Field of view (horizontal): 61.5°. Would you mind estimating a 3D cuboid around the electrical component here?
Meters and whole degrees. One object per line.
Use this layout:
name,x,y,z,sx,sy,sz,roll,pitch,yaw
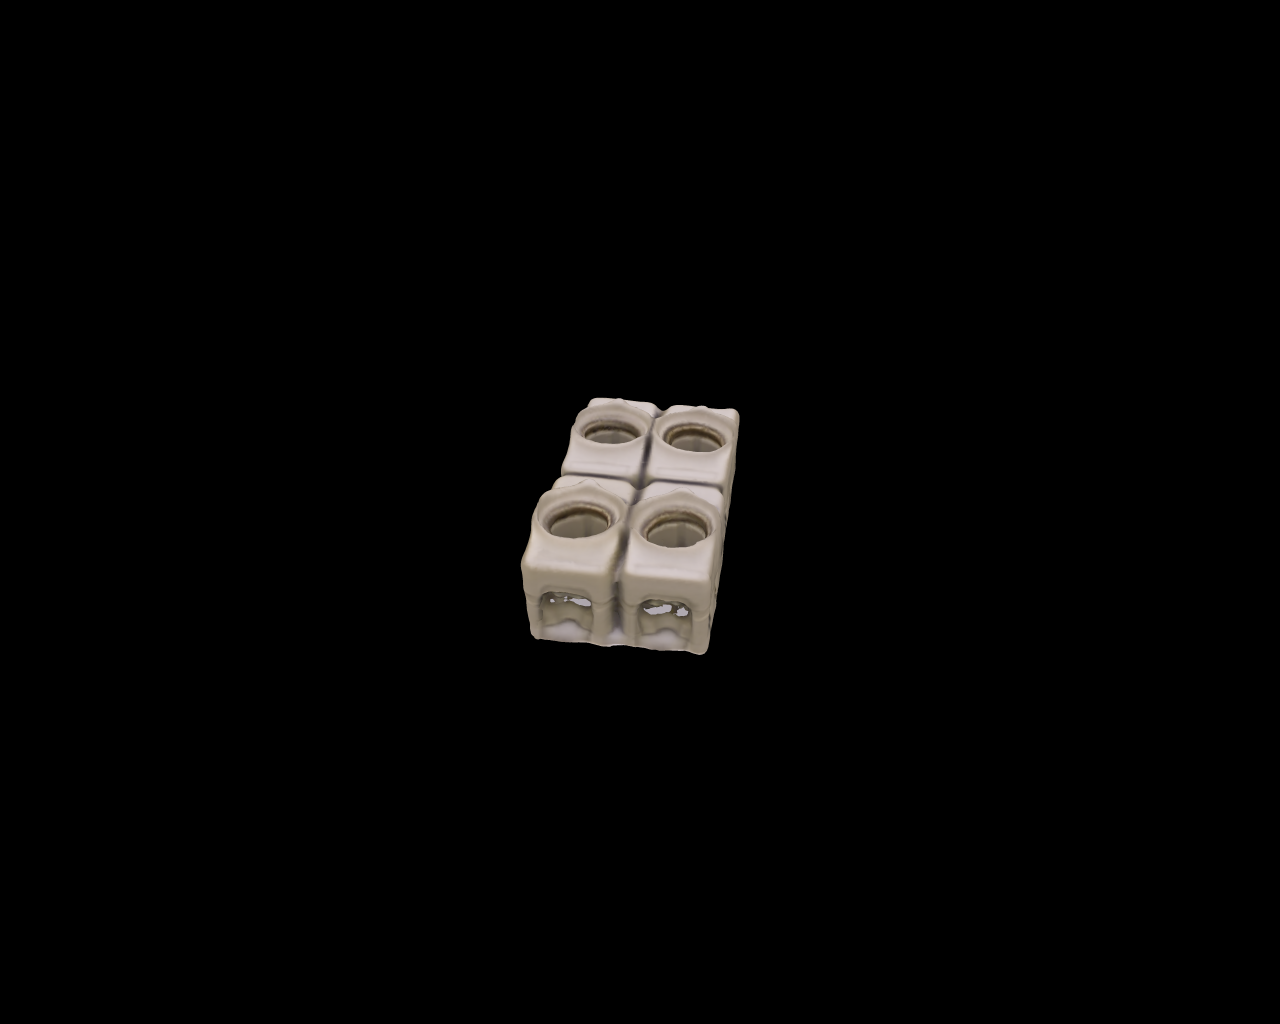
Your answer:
electrical component,0.001,-0.003,0.650,0.105,0.060,0.186,6,37,8
